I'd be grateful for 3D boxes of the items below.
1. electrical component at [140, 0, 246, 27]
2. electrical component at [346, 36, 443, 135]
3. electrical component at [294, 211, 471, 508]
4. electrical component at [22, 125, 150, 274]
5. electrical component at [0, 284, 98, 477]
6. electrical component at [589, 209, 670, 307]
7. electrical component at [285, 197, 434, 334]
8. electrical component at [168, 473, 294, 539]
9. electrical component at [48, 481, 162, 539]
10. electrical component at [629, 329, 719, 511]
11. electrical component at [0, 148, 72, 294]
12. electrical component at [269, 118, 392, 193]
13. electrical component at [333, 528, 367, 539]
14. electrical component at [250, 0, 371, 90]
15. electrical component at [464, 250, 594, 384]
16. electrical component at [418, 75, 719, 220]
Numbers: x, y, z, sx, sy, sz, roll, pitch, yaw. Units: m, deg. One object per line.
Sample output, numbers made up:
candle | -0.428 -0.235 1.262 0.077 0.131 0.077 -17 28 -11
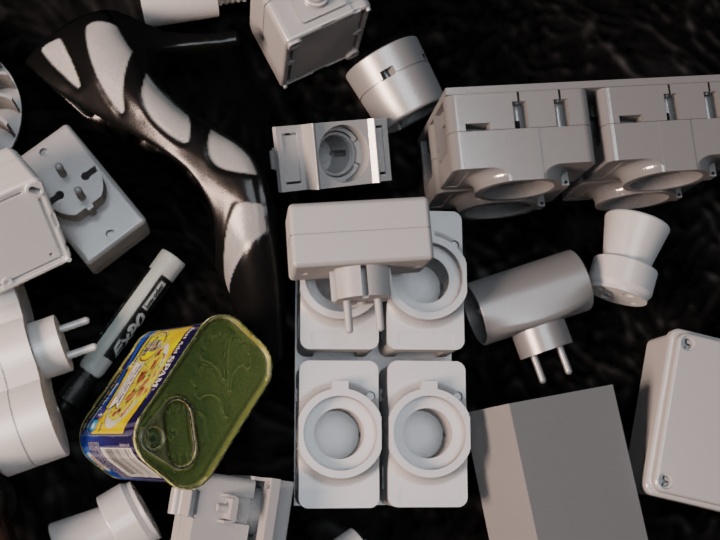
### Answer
electrical component | -0.110 -0.193 0.733 0.081 0.043 0.043 -11 81 -8
electrical component | 0.026 -0.124 0.731 0.055 0.055 0.047 -28 87 -11
electrical component | 0.012 0.057 0.692 0.105 0.060 0.186 1 79 -6
electrical component | -0.180 -0.049 0.682 0.047 0.075 0.083 -39 86 -11
electrical component | -0.200 0.051 0.662 0.074 0.052 0.138 -19 66 -10
electrical component | 0.182 -0.008 0.730 0.045 0.045 0.055 19 78 -3
electrical component | 0.000 0.000 0.644 0.083 0.047 0.075 -4 80 -7
electrical component | -0.085 0.183 0.643 0.063 0.079 0.121 13 76 -22
electrical component | -0.156 0.162 0.661 0.055 0.045 0.045 -30 84 -11
electrical component | 0.241 0.105 0.710 0.109 0.056 0.108 14 78 -4
electrical component | -0.231 -0.022 0.632 0.096 0.061 0.061 -28 41 -21
electrical component | -0.023 -0.076 0.705 0.081 0.064 0.042 -8 99 -28
electrical component | -0.020 0.192 0.673 0.065 0.044 0.044 -32 84 -16
electrical component | -0.036 -0.173 0.710 0.062 0.096 0.061 -27 83 -11
electrical component | 0.117 0.035 0.716 0.077 0.043 0.079 -18 82 -9
electrical component | 0.141 -0.078 0.708 0.186 0.105 0.060 -4 80 -7
